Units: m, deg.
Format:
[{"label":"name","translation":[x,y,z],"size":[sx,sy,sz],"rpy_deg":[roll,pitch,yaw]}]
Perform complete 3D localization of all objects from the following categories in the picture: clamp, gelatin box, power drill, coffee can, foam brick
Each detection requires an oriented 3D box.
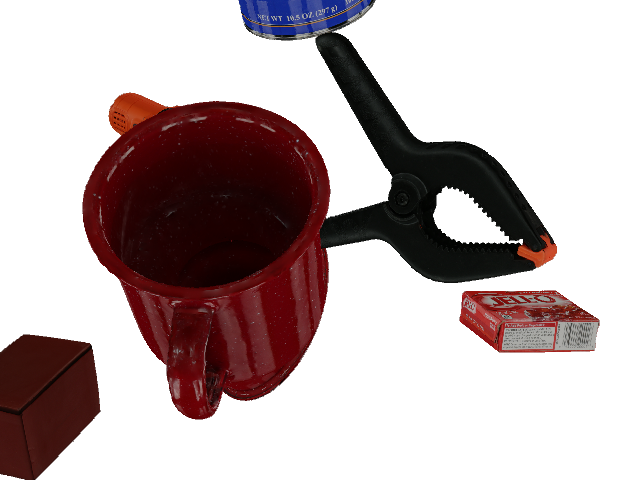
[{"label":"clamp","translation":[0.059,-0.041,0.711],"size":[0.210,0.165,0.036],"rpy_deg":[19,20,26]},{"label":"gelatin box","translation":[0.167,0.064,0.861],"size":[0.089,0.030,0.073],"rpy_deg":[1,16,-17]},{"label":"power drill","translation":[-0.145,-0.046,1.107],"size":[0.185,0.188,0.057],"rpy_deg":[28,37,33]},{"label":"coffee can","translation":[-0.022,-0.229,0.757],"size":[0.103,0.140,0.103],"rpy_deg":[-9,37,7]},{"label":"foam brick","translation":[-0.180,0.101,0.660],"size":[0.053,0.051,0.078],"rpy_deg":[7,28,21]}]

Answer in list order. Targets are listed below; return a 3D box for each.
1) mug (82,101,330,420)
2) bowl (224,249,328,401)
[{"label":"mug","translation":[-0.041,0.015,0.423],"size":[0.093,0.117,0.081],"rpy_deg":[0,-35,4]},{"label":"bowl","translation":[-0.065,0.047,0.873],"size":[0.055,0.162,0.162],"rpy_deg":[23,-13,-34]}]
